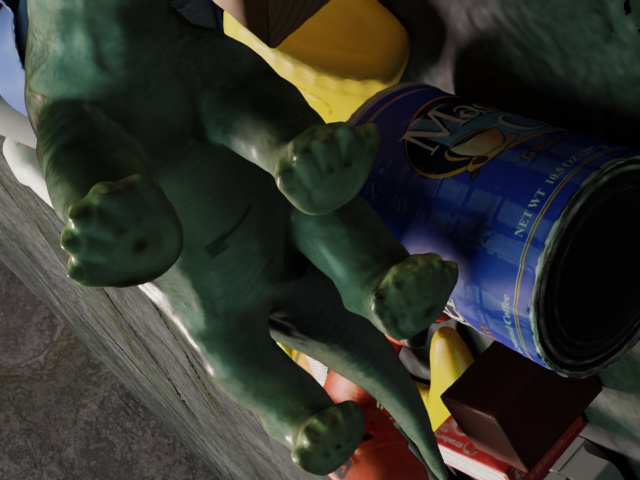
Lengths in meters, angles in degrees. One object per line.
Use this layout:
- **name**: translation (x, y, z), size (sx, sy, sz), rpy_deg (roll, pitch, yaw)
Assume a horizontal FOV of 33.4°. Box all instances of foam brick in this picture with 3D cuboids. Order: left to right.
- **foam brick**: translation (0.126, 0.095, 0.665), size (0.053, 0.078, 0.051), rpy_deg (16, 144, 57)

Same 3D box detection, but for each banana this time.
- **banana**: translation (0.093, 0.119, 0.851), size (0.069, 0.037, 0.198), rpy_deg (44, 162, 7)

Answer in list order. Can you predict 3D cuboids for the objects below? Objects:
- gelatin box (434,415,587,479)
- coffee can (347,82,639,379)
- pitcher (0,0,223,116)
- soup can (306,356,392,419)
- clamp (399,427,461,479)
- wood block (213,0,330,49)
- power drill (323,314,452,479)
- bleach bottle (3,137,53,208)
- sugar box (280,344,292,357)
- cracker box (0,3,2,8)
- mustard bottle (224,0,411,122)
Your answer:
- **gelatin box**: translation (0.129, 0.134, 0.743), size (0.030, 0.073, 0.089), rpy_deg (55, 160, -24)
- **coffee can**: translation (0.082, -0.010, 0.503), size (0.141, 0.102, 0.102), rpy_deg (27, 154, 46)
- **pitcher**: translation (-0.159, -0.134, 0.763), size (0.243, 0.144, 0.149), rpy_deg (13, 127, 65)
- **soup can**: translation (0.024, 0.094, 0.865), size (0.069, 0.068, 0.102), rpy_deg (8, 121, 62)
- **clamp**: translation (0.123, 0.245, 1.048), size (0.210, 0.036, 0.164), rpy_deg (43, 161, 21)
- **wood block**: translation (-0.064, -0.193, 0.463), size (0.206, 0.090, 0.090), rpy_deg (42, 161, 16)
- **power drill**: translation (0.055, 0.069, 0.643), size (0.185, 0.057, 0.188), rpy_deg (40, 120, 51)
- **bleach bottle**: translation (-0.201, -0.056, 1.002), size (0.251, 0.102, 0.068), rpy_deg (36, 157, 17)
- **sugar box**: translation (-0.008, 0.133, 1.055), size (0.176, 0.048, 0.093), rpy_deg (53, 163, 2)
- **cracker box**: translation (-0.329, -0.276, 0.906), size (0.214, 0.072, 0.164), rpy_deg (44, 162, 9)
- **mustard bottle**: translation (-0.008, -0.078, 0.623), size (0.096, 0.058, 0.192), rpy_deg (24, 160, 4)
